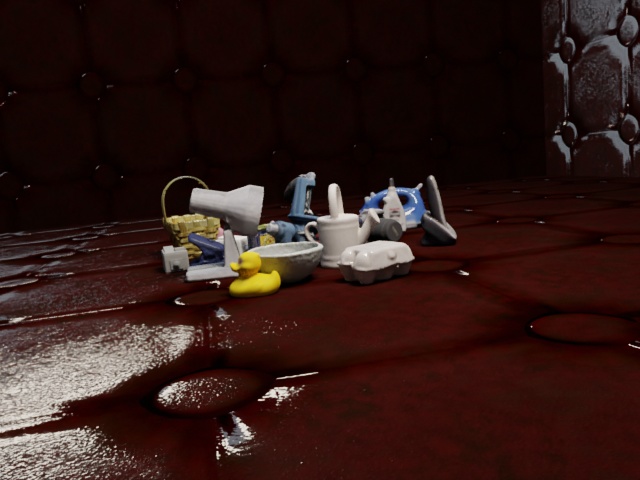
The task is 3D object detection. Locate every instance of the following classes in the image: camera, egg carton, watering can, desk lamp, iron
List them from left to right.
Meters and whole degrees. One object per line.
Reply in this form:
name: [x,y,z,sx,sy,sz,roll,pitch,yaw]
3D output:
desk lamp: [-0.224,-0.022,1.357,0.203,0.213,0.118,-7,9,-9]
watering can: [0.051,-0.037,1.356,0.173,0.194,0.101,-7,9,-9]
camera: [0.151,-0.034,1.595,0.143,0.101,0.136,-11,10,-34]
egg carton: [0.117,0.045,1.191,0.151,0.069,0.107,-11,10,-35]
iron: [0.231,-0.107,1.903,0.258,0.141,0.118,-6,9,-4]

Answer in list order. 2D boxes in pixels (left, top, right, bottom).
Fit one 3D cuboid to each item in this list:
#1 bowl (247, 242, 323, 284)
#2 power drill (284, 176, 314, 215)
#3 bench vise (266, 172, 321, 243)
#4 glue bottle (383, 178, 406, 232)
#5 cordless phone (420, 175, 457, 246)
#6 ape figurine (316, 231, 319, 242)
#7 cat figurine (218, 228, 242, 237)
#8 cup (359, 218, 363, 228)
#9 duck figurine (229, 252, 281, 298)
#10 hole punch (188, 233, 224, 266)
bowl: [-0.073,0.053,1.238,0.167,0.075,0.167,-5,8,1]
power drill: [-0.053,-0.088,1.720,0.076,0.208,0.229,-8,9,-18]
bench vise: [-0.048,-0.068,1.537,0.121,0.220,0.208,0,10,29]
glue bottle: [0.229,-0.109,1.805,0.078,0.173,0.037,-7,9,-13]
cordless phone: [0.315,-0.084,1.539,0.094,0.185,0.148,-4,9,11]
ape figurine: [0.013,0.005,1.446,0.076,0.092,0.077,-6,9,-5]
cat figurine: [-0.273,-0.034,1.800,0.127,0.118,0.067,-4,9,11]
cup: [0.074,-0.010,1.498,0.091,0.095,0.118,-1,10,28]
duck figurine: [-0.133,0.066,1.146,0.104,0.086,0.077,-4,9,7]
hole punch: [-0.299,0.023,1.525,0.101,0.091,0.108,-7,9,-10]
